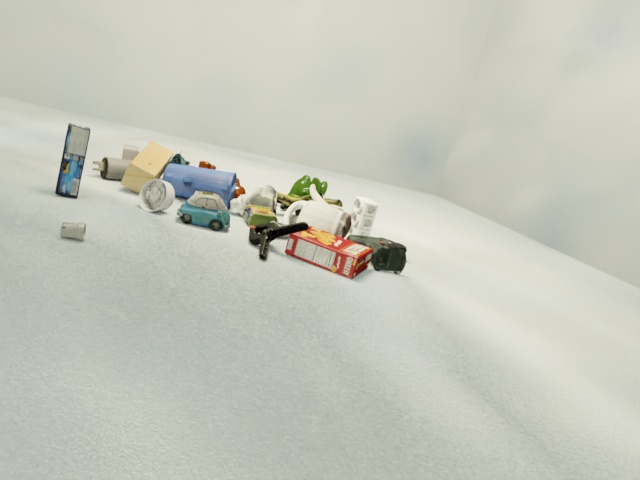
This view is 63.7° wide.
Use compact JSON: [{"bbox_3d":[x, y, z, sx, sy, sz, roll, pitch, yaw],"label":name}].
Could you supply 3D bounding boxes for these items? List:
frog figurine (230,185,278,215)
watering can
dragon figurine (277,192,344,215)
[{"bbox_3d":[-0.229,-0.134,1.798,0.159,0.125,0.135,6,-20,-3],"label":"frog figurine"},{"bbox_3d":[0.005,-0.090,1.779,0.225,0.101,0.355,19,36,7],"label":"watering can"},{"bbox_3d":[-0.059,-0.141,2.036,0.409,0.122,0.244,18,3,-16],"label":"dragon figurine"}]
